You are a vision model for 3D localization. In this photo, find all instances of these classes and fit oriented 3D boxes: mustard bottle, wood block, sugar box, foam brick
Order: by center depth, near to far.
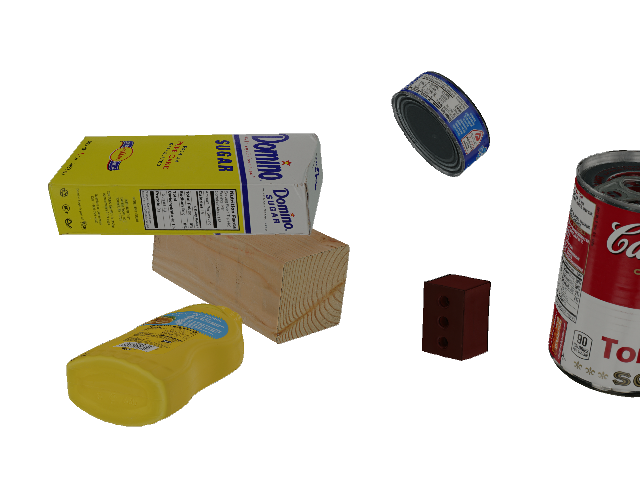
[{"bbox_3d":[-0.090,-0.041,0.745,0.176,0.048,0.093,-3,27,7],"label":"sugar box"},{"bbox_3d":[-0.120,0.095,0.899,0.096,0.058,0.191,4,15,25],"label":"mustard bottle"},{"bbox_3d":[0.141,0.079,1.110,0.053,0.078,0.051,10,17,39],"label":"foam brick"},{"bbox_3d":[-0.077,0.020,1.111,0.090,0.090,0.206,-14,29,-42],"label":"wood block"}]

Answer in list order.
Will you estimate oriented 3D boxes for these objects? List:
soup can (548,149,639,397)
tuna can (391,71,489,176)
[{"bbox_3d":[0.151,0.016,0.518,0.068,0.102,0.068,2,27,-1],"label":"soup can"},{"bbox_3d":[0.099,-0.096,0.880,0.033,0.086,0.086,-39,10,-13],"label":"tuna can"}]
